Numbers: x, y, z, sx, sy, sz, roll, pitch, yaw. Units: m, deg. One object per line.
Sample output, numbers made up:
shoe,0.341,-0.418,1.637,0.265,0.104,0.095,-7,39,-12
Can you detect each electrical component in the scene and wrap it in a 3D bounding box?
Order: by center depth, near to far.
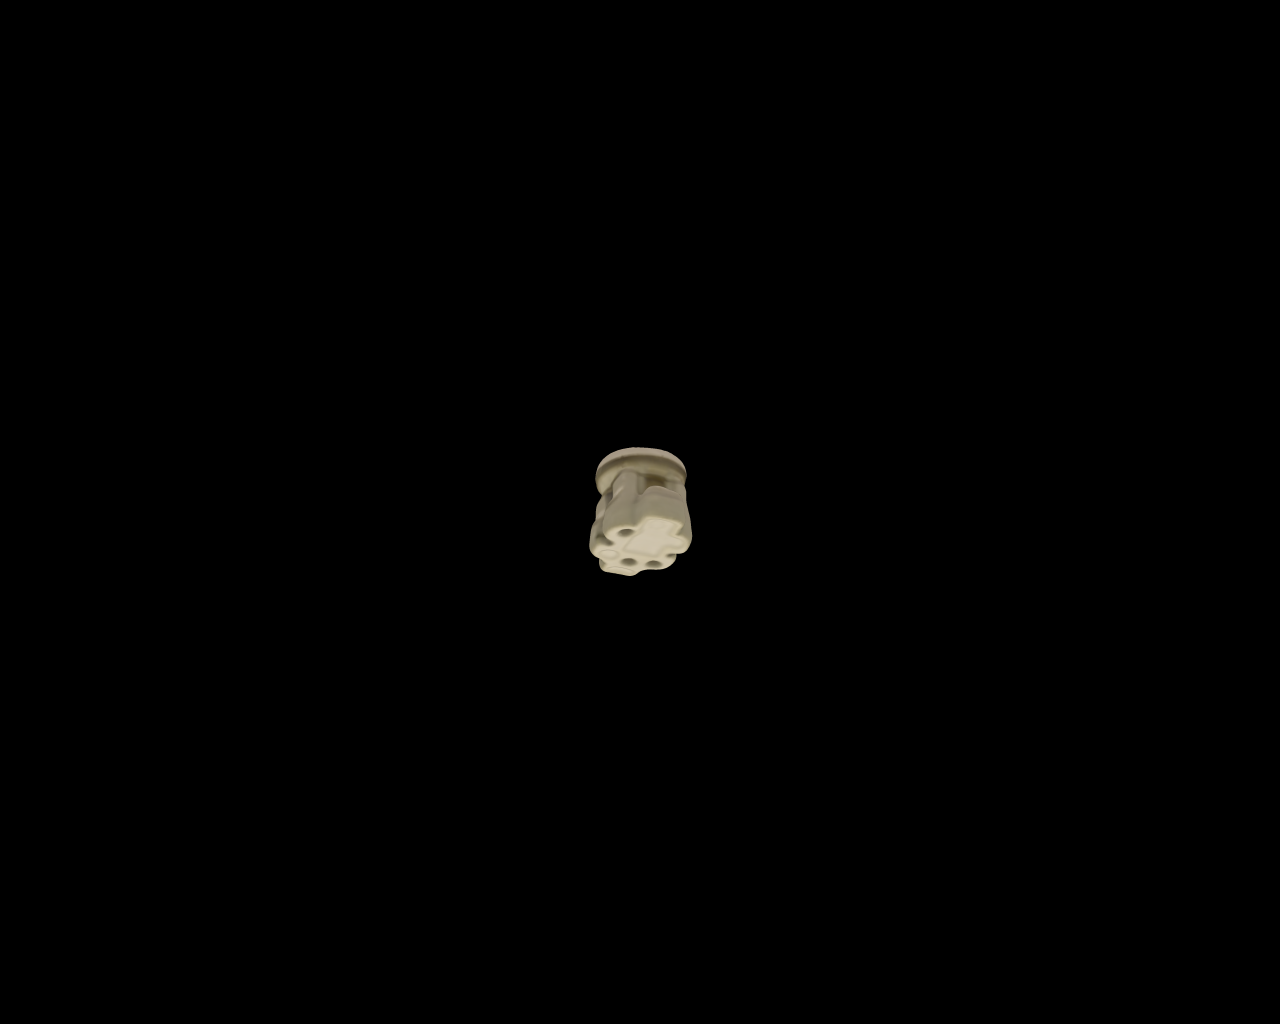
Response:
electrical component,0.001,-0.003,0.650,0.058,0.057,0.078,12,-33,-19
